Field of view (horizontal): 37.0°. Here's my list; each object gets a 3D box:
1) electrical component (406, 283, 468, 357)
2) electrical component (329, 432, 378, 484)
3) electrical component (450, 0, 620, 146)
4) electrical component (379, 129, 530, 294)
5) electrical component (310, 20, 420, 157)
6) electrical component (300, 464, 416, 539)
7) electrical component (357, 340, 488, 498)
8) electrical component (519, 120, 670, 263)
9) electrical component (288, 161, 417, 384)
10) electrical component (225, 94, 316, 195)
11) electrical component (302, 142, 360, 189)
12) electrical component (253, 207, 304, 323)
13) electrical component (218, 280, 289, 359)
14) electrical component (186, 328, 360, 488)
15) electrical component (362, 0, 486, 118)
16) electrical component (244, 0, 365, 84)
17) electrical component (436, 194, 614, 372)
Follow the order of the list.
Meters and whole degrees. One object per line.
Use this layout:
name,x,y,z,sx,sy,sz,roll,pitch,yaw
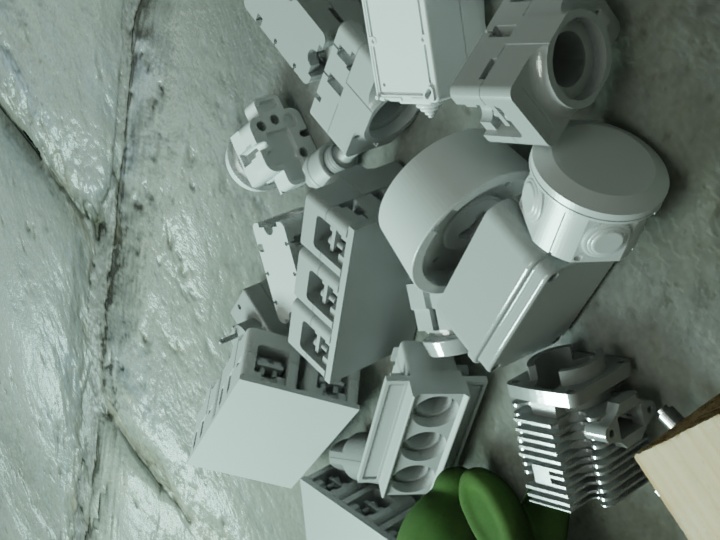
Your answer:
electrical component,0.067,0.033,0.793,0.066,0.048,0.055,-7,95,55
electrical component,0.007,0.165,0.949,0.081,0.043,0.043,-6,104,55
electrical component,0.103,-0.120,0.611,0.056,0.089,0.050,13,157,50
electrical component,0.063,-0.043,0.704,0.060,0.108,0.108,53,144,30
electrical component,0.009,-0.130,0.774,0.055,0.050,0.089,52,143,22
electrical component,0.020,0.239,0.957,0.150,0.062,0.089,24,127,45
electrical component,0.045,0.116,0.846,0.063,0.079,0.121,-103,20,-46
electrical component,0.134,-0.046,0.627,0.080,0.080,0.051,46,145,28
electrical component,0.000,0.000,0.824,0.062,0.089,0.150,41,138,33
electrical component,-0.078,-0.099,0.903,0.057,0.058,0.078,-27,87,53
electrical component,-0.018,-0.086,0.851,0.061,0.035,0.035,-30,83,53
electrical component,-0.045,-0.005,0.911,0.050,0.056,0.089,1,109,54
electrical component,-0.095,0.062,1.001,0.083,0.076,0.047,57,145,15
electrical component,-0.080,0.126,0.978,0.186,0.105,0.060,125,156,-51
electrical component,0.047,-0.149,0.702,0.062,0.061,0.096,13,118,51
electrical component,-0.035,-0.190,0.795,0.089,0.056,0.050,53,143,20
electrical component,0.108,0.005,0.692,0.057,0.078,0.113,53,143,25
